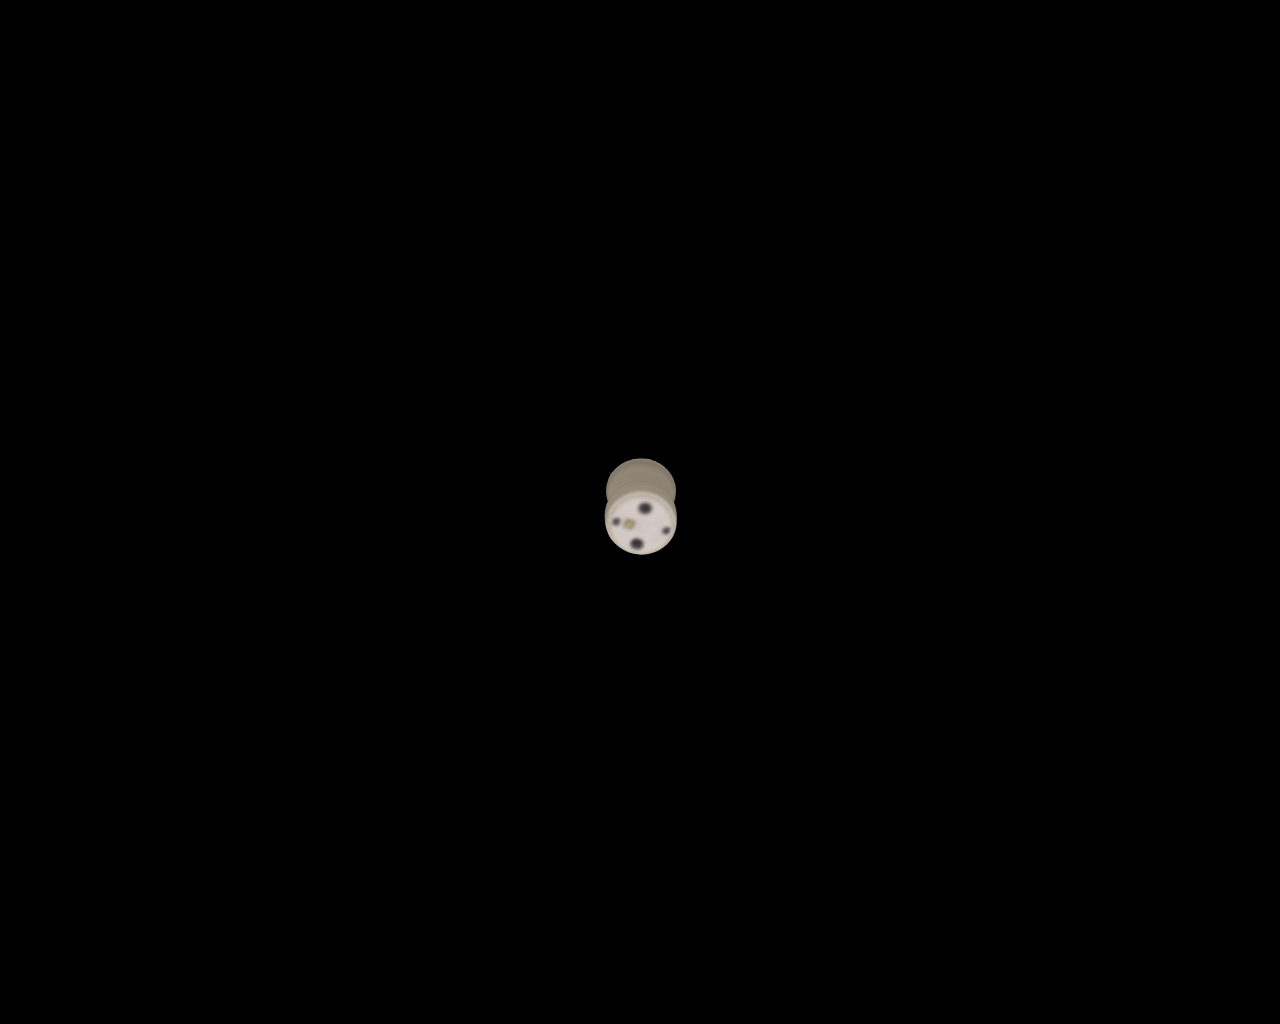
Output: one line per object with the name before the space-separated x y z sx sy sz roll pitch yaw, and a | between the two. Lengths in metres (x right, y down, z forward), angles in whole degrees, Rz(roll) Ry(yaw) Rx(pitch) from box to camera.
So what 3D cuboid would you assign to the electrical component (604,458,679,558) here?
electrical component | 0.001 -0.003 0.650 0.045 0.044 0.055 0 24 0
